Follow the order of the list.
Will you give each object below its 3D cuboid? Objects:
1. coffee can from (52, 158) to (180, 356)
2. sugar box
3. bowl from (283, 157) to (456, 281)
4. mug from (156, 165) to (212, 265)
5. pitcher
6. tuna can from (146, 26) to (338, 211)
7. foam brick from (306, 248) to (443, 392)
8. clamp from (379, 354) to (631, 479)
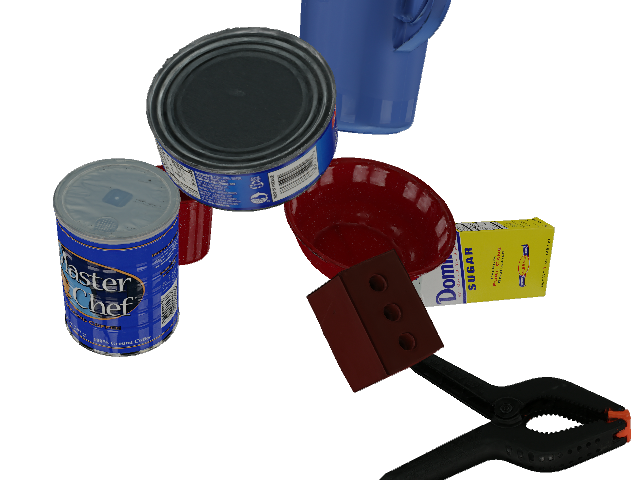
[{"bbox_3d":[-0.172,0.015,0.916,0.102,0.140,0.103,4,42,-4],"label":"coffee can"},{"bbox_3d":[0.190,0.026,1.272,0.176,0.093,0.048,-5,20,-24],"label":"sugar box"},{"bbox_3d":[0.041,-0.005,0.987,0.162,0.055,0.162,9,42,-8],"label":"bowl"},{"bbox_3d":[-0.161,-0.032,1.156,0.093,0.081,0.117,-3,29,-19],"label":"mug"},{"bbox_3d":[0.049,-0.218,0.935,0.145,0.243,0.149,8,15,7],"label":"pitcher"},{"bbox_3d":[-0.034,-0.056,0.490,0.086,0.086,0.034,0,-34,5],"label":"tuna can"},{"bbox_3d":[0.037,0.056,0.732,0.052,0.078,0.051,-22,-8,-35],"label":"foam brick"},{"bbox_3d":[0.153,0.162,0.908,0.210,0.036,0.164,3,41,22],"label":"clamp"}]
